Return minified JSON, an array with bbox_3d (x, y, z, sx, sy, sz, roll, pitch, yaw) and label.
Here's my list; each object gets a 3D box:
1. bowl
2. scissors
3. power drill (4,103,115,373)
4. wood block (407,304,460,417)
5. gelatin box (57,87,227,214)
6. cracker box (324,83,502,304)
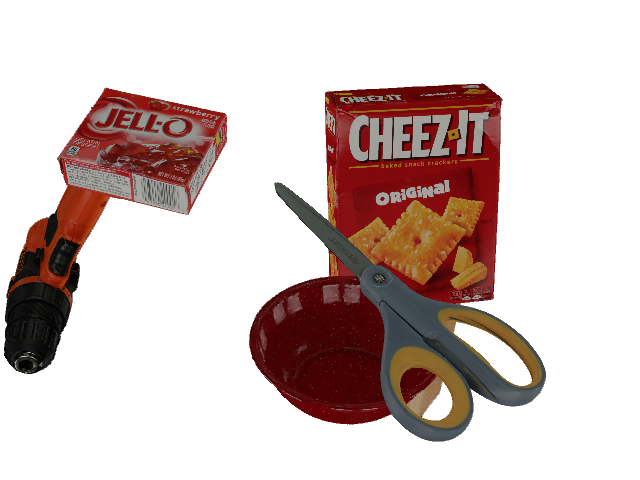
[{"bbox_3d":[0.022,0.100,0.885,0.162,0.055,0.162,1,37,-1],"label":"bowl"},{"bbox_3d":[0.027,0.040,0.592,0.202,0.016,0.096,31,52,20],"label":"scissors"},{"bbox_3d":[-0.200,-0.005,0.866,0.057,0.188,0.184,25,28,-23],"label":"power drill"},{"bbox_3d":[0.102,0.087,1.211,0.090,0.206,0.090,18,24,20],"label":"wood block"},{"bbox_3d":[-0.114,-0.060,0.695,0.089,0.073,0.030,14,-42,10],"label":"gelatin box"},{"bbox_3d":[0.090,-0.040,1.053,0.164,0.214,0.072,-4,21,-8],"label":"cracker box"}]
